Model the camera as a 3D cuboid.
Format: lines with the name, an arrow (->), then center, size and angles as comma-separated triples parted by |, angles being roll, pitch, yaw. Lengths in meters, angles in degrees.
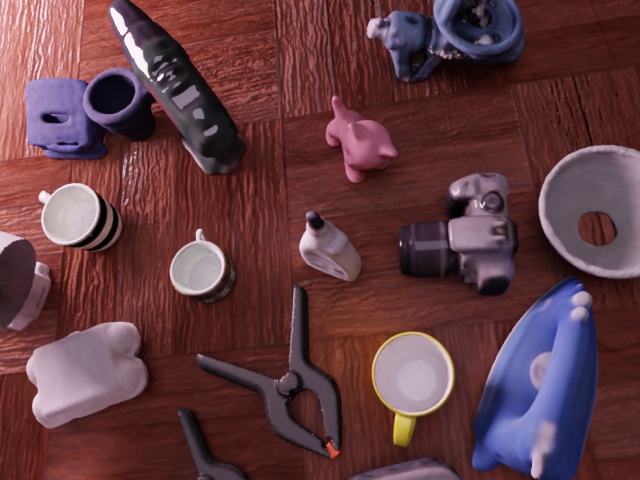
camera -> 0.165, -0.009, 0.701 | 0.136, 0.101, 0.143 | -3, 70, 8

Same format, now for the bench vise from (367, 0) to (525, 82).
bench vise -> 0.170, -0.287, 0.735 | 0.207, 0.220, 0.121 | -19, 69, 2

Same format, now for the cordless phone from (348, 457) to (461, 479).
cordless phone -> 0.077, 0.275, 0.570 | 0.147, 0.185, 0.094 | -19, 69, 2

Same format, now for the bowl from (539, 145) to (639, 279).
bowl -> 0.345, -0.025, 0.693 | 0.167, 0.075, 0.167 | -3, 70, 8

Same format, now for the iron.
iron -> 0.252, 0.138, 0.614 | 0.118, 0.141, 0.258 | 19, 75, 15

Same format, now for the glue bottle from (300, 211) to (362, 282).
glue bottle -> 0.006, 0.002, 0.684 | 0.078, 0.173, 0.037 | 23, 76, 16

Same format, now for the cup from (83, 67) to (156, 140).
cup -> -0.268, -0.192, 0.837 | 0.117, 0.095, 0.091 | -12, 69, 5

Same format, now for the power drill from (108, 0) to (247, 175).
power drill -> -0.177, -0.182, 0.759 | 0.075, 0.209, 0.229 | -38, 69, -5

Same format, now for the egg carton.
egg carton -> -0.294, 0.168, 0.728 | 0.150, 0.069, 0.107 | -22, 69, 1

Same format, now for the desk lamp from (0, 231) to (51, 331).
desk lamp -> -0.435, 0.049, 0.715 | 0.203, 0.214, 0.118 | 12, 73, 13

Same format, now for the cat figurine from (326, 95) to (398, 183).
cat figurine -> 0.051, -0.136, 0.755 | 0.067, 0.118, 0.127 | -30, 69, -2

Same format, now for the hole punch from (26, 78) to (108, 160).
hole punch -> -0.378, -0.179, 0.852 | 0.108, 0.091, 0.101 | 1, 71, 10
